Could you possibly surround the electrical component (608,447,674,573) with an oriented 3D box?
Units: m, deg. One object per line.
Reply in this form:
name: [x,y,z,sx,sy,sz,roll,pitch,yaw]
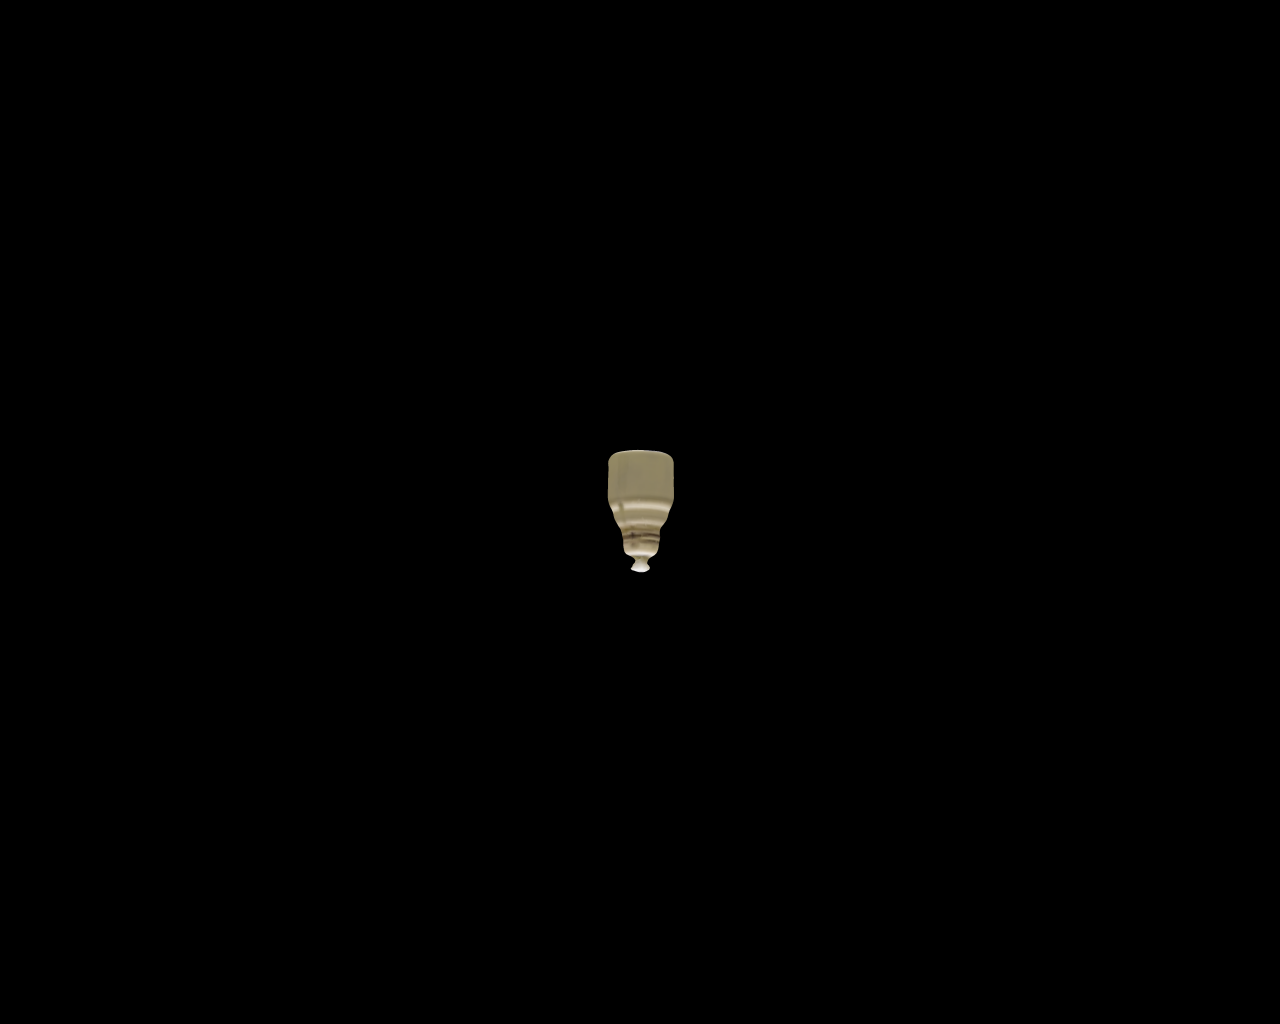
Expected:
electrical component: [0.001,-0.003,0.650,0.040,0.078,0.040,0,-9,0]
